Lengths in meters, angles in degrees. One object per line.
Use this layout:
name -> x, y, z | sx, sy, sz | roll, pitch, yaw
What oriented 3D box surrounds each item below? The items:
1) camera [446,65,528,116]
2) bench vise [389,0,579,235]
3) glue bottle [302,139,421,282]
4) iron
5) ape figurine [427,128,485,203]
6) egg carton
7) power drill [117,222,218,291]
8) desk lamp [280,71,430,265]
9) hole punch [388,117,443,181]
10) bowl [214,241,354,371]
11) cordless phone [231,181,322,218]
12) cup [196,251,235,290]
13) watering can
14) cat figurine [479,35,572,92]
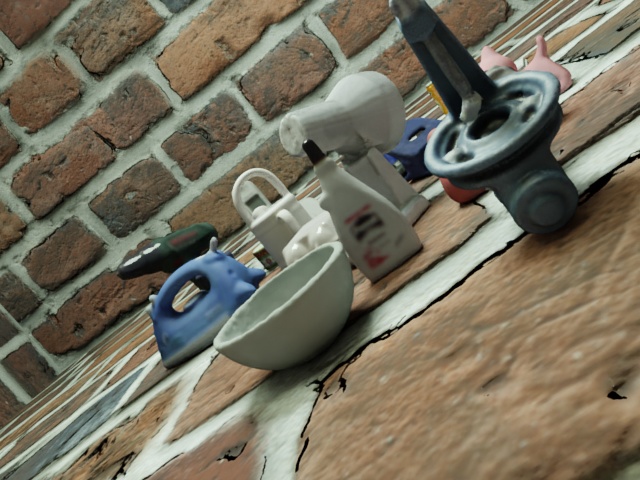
camera -> 0.208, -0.150, 0.742 | 0.137, 0.101, 0.143 | -42, 10, -24
bench vise -> 0.125, -0.114, 0.503 | 0.121, 0.220, 0.207 | -38, 9, 2
glue bottle -> 0.035, -0.040, 0.639 | 0.078, 0.173, 0.037 | -37, 9, 6
iron -> -0.225, 0.113, 1.012 | 0.258, 0.141, 0.118 | -36, 9, 15
ape figurine -> 0.162, -0.095, 0.675 | 0.076, 0.092, 0.077 | -42, 10, -21
egg carton -> 0.008, 0.003, 0.869 | 0.107, 0.069, 0.150 | -34, 10, 26
power drill -> -0.282, 0.074, 1.220 | 0.230, 0.208, 0.075 | -45, 11, -37
desk lamp -> 0.053, -0.109, 0.783 | 0.117, 0.213, 0.204 | -27, 14, 50
hole punch -> 0.177, -0.167, 0.986 | 0.109, 0.091, 0.101 | -42, 10, -21
bowl -> -0.023, 0.080, 0.588 | 0.167, 0.075, 0.167 | -37, 9, 7
cordless phone -> -0.074, -0.059, 1.136 | 0.148, 0.185, 0.094 | -42, 10, -24
cup -> -0.188, 0.080, 1.180 | 0.117, 0.095, 0.092 | -27, 14, 51
watering can -> -0.080, -0.035, 1.008 | 0.101, 0.194, 0.172 | -45, 11, -35
cat figurine -> 0.288, -0.246, 0.851 | 0.127, 0.118, 0.067 | -34, 10, 26
